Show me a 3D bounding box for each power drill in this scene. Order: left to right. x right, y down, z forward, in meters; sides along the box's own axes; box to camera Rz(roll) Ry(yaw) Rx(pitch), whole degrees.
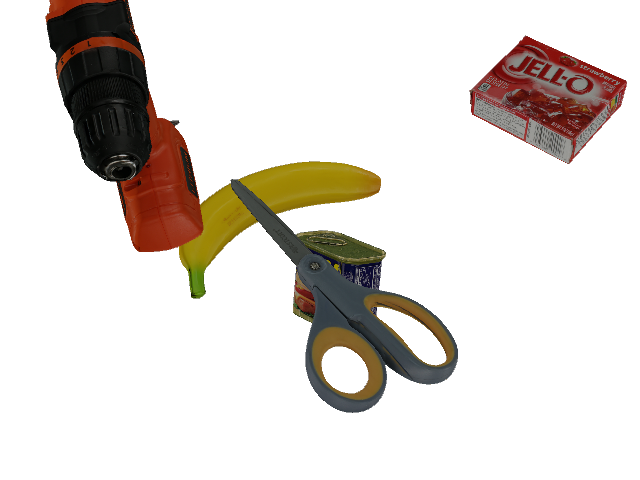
[{"bbox_3d":[-0.124,-0.073,0.696,0.057,0.184,0.187,-14,-34,-3],"label":"power drill"}]

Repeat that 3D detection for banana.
[{"bbox_3d":[-0.042,-0.024,0.853,0.197,0.069,0.037,-32,-9,-27],"label":"banana"}]

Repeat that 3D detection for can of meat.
[{"bbox_3d":[0.016,0.043,1.089,0.057,0.084,0.102,-7,19,-37],"label":"can of meat"}]

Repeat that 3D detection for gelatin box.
[{"bbox_3d":[0.166,-0.106,0.785,0.089,0.073,0.030,32,-29,26],"label":"gelatin box"}]

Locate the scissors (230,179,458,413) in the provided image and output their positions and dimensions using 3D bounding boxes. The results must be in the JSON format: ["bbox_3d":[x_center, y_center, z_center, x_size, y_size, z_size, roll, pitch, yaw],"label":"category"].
[{"bbox_3d":[-0.011,0.034,0.646,0.202,0.016,0.096,32,53,25],"label":"scissors"}]
